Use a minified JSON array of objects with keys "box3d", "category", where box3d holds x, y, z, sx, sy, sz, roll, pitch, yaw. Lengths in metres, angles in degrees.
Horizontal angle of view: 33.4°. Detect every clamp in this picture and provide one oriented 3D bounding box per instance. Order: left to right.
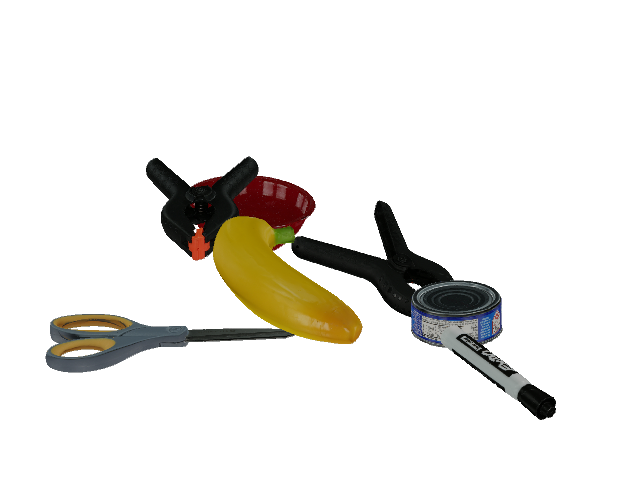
[{"box3d":[-0.114,-0.041,1.106,0.120,0.039,0.171,-11,38,-7],"category":"clamp"},{"box3d":[0.078,0.036,1.230,0.164,0.036,0.210,-18,49,-37],"category":"clamp"}]

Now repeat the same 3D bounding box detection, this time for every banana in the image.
[{"box3d":[-0.031,0.018,0.683,0.069,0.037,0.198,-5,20,-12],"category":"banana"}]

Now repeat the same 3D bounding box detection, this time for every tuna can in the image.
[{"box3d":[0.127,0.068,1.001,0.086,0.034,0.086,-3,20,1],"category":"tuna can"}]

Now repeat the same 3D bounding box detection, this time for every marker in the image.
[{"box3d":[0.133,0.098,0.801,0.020,0.020,0.121,0,23,-33],"category":"marker"}]

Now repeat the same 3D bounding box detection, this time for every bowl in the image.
[{"box3d":[-0.089,-0.027,1.320,0.162,0.055,0.162,4,25,-2],"category":"bowl"}]

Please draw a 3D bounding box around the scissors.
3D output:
[{"box3d":[-0.129,0.084,0.851,0.202,0.016,0.096,4,21,14],"category":"scissors"}]
